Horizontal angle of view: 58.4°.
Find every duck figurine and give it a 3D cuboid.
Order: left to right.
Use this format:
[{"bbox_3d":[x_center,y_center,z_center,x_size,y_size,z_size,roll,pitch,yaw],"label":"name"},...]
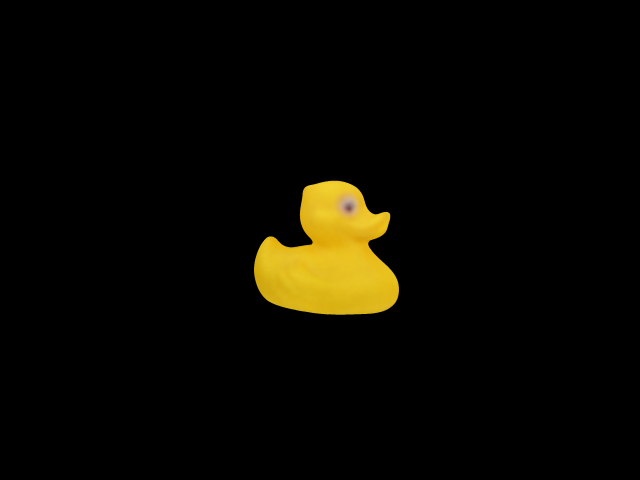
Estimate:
[{"bbox_3d":[0.004,0.001,0.400,0.104,0.086,0.078,4,11,20],"label":"duck figurine"}]
